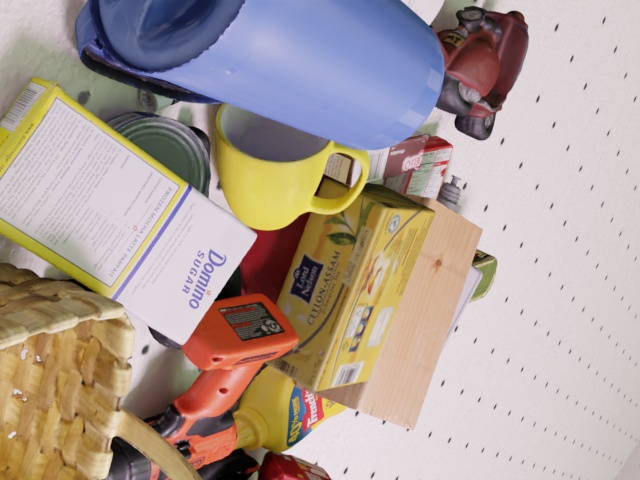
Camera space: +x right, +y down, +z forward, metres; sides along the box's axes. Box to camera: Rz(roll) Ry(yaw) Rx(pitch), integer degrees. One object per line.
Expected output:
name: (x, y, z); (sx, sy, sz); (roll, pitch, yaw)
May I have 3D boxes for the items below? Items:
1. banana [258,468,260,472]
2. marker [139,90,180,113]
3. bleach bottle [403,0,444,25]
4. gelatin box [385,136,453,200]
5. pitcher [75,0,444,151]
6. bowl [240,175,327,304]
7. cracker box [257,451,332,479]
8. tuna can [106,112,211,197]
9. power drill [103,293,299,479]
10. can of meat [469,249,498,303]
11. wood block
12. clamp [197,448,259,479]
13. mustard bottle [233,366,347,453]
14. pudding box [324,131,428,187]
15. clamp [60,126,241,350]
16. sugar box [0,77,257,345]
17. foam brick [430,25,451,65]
banana: (-0.108, 0.324, 1.098); (0.197, 0.037, 0.069); (-52, 132, -21)
marker: (-0.082, -0.119, 0.779); (0.120, 0.020, 0.020); (-32, 139, -44)
bleach bottle: (0.005, -0.213, 0.790); (0.102, 0.068, 0.250); (-52, 150, 5)
gelatin box: (0.098, -0.062, 1.110); (0.073, 0.030, 0.089); (-14, 126, -52)
pitcher: (-0.028, -0.134, 0.696); (0.242, 0.149, 0.145); (18, 99, -54)
bowl: (-0.006, 0.001, 0.967); (0.161, 0.055, 0.162); (-38, 143, -36)
cracker box: (-0.051, 0.317, 1.009); (0.164, 0.072, 0.213); (161, -50, -82)
tuna can: (-0.120, -0.044, 0.729); (0.086, 0.034, 0.086); (-9, 108, -29)
power drill: (-0.112, 0.130, 0.857); (0.184, 0.057, 0.188); (-11, 143, -50)
can of meat: (0.142, 0.032, 1.205); (0.101, 0.084, 0.057); (-14, 125, -54)
wood block: (0.068, 0.065, 1.026); (0.090, 0.090, 0.206); (27, 80, -42)
clamp: (-0.120, 0.228, 0.987); (0.171, 0.039, 0.120); (-31, 150, -44)
mustard bottle: (-0.026, 0.157, 1.063); (0.191, 0.058, 0.096); (-28, 132, -46)
pudding box: (0.026, -0.084, 0.911); (0.113, 0.090, 0.039); (-14, 124, -53)
clamp: (-0.118, 0.033, 0.830); (0.164, 0.036, 0.210); (-47, 145, -22)
sugar box: (-0.133, -0.015, 0.681); (0.176, 0.048, 0.093); (39, 83, -36)
foam brick: (0.064, -0.156, 0.928); (0.078, 0.051, 0.053); (-44, 144, 0)
